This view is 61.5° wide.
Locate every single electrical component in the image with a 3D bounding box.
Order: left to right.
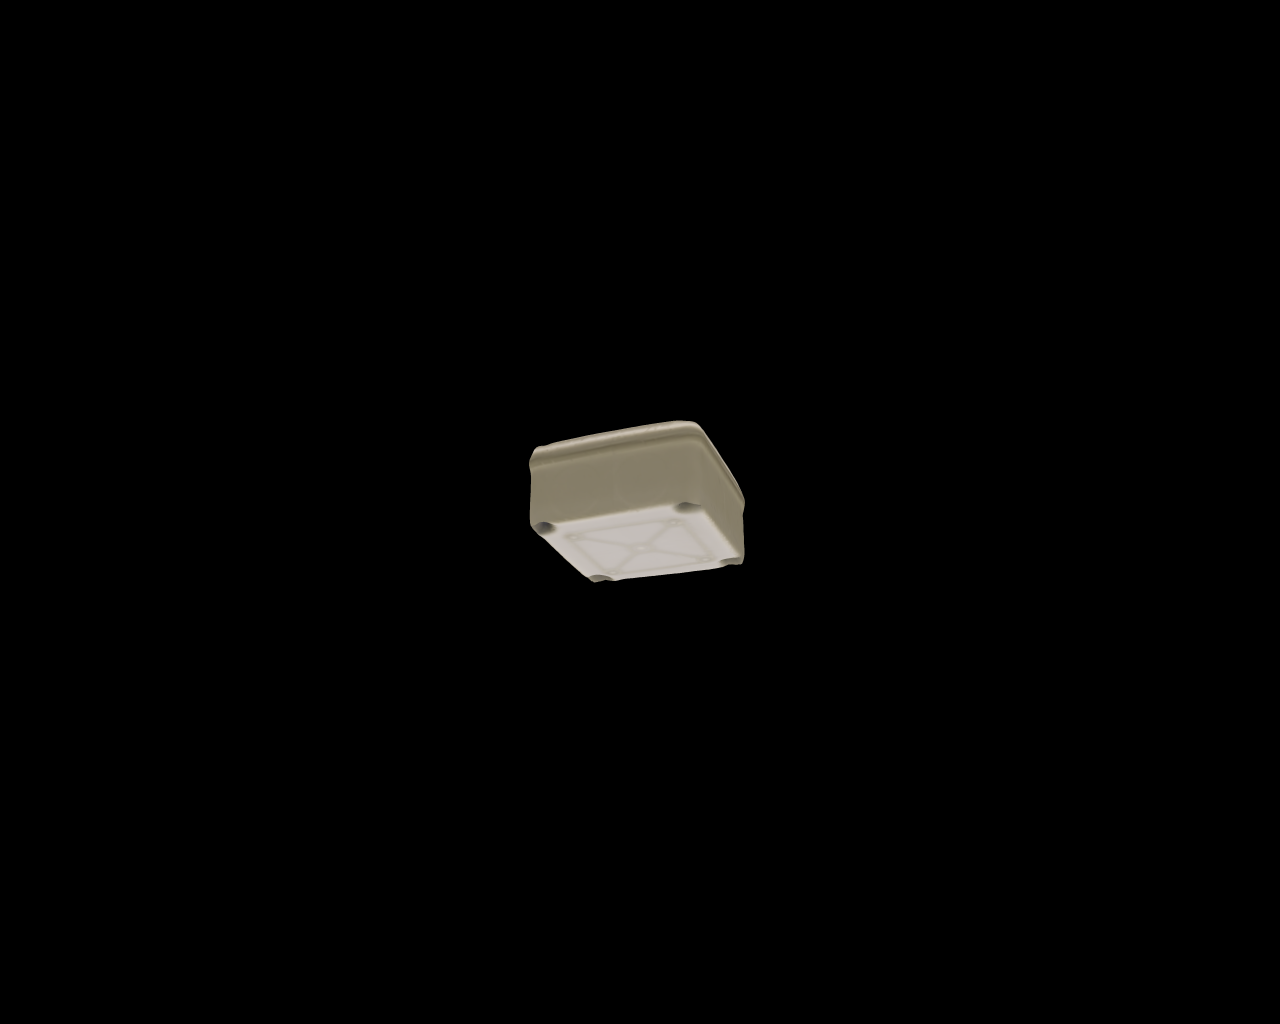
[{"bbox_3d":[0.001,-0.003,0.650,0.109,0.056,0.108,-8,-26,18],"label":"electrical component"}]
